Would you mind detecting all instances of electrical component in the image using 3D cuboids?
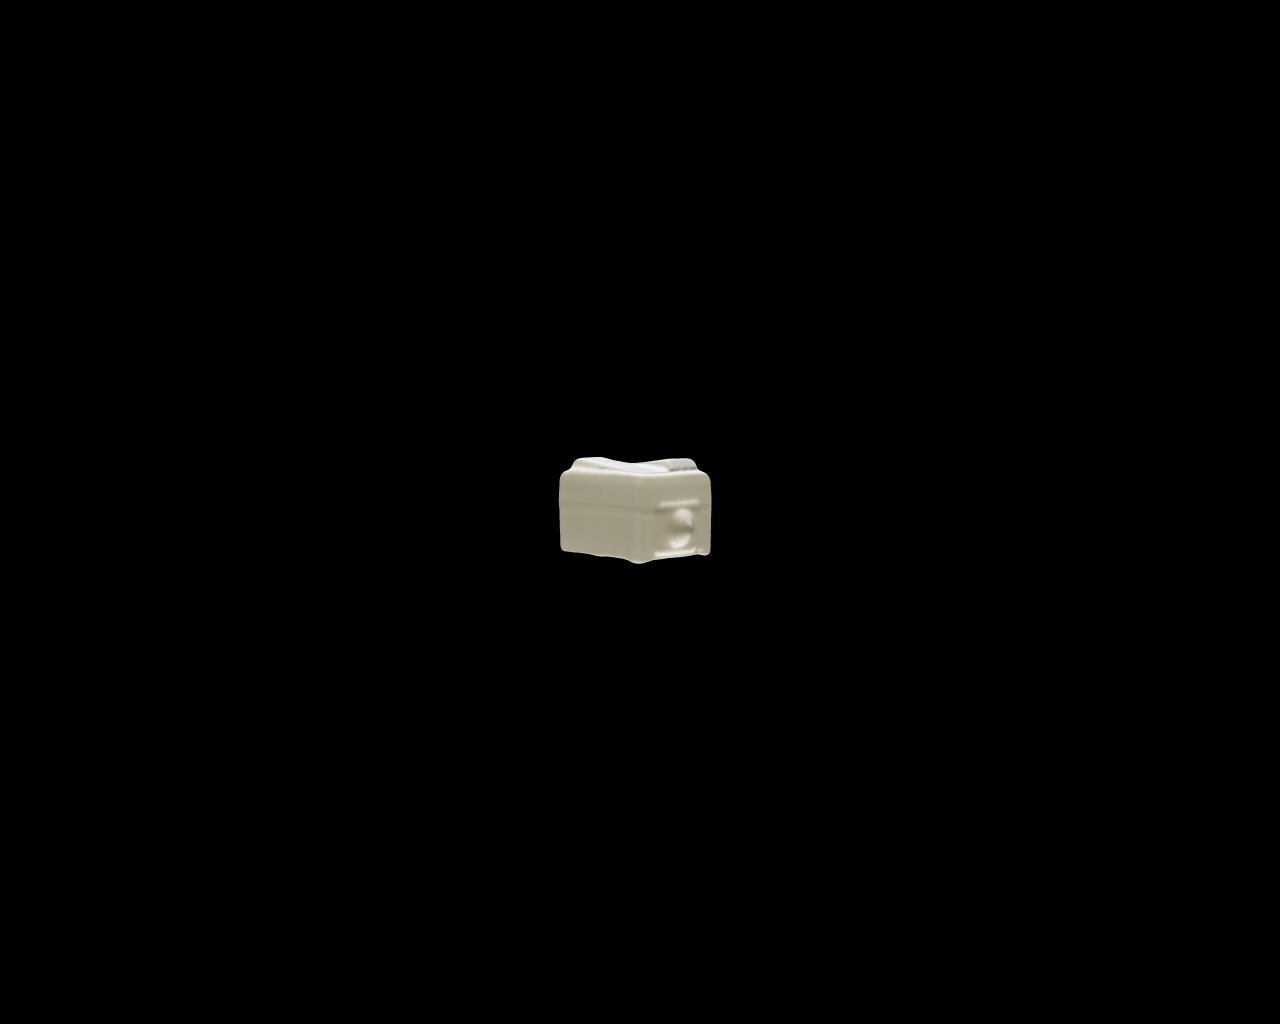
[{"bbox_3d":[0.001,-0.003,0.650,0.062,0.061,0.096,-4,6,-39],"label":"electrical component"}]
